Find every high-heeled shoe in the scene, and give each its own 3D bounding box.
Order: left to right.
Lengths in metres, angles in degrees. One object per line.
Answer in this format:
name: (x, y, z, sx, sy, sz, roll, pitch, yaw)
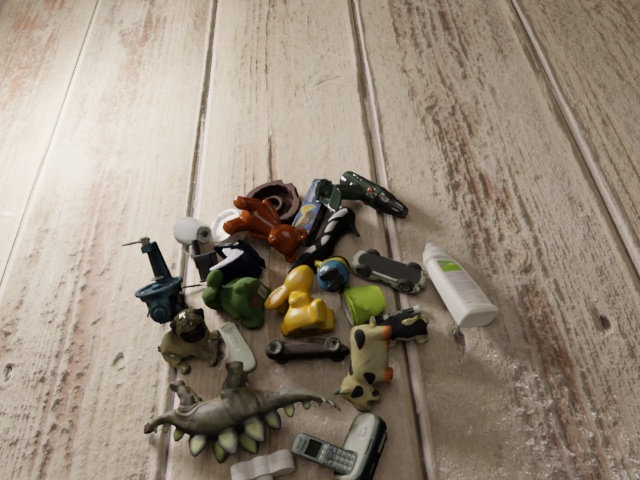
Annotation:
high-heeled shoe: (-0.003, -0.004, 1.468, 0.249, 0.086, 0.145, -30, 45, -9)

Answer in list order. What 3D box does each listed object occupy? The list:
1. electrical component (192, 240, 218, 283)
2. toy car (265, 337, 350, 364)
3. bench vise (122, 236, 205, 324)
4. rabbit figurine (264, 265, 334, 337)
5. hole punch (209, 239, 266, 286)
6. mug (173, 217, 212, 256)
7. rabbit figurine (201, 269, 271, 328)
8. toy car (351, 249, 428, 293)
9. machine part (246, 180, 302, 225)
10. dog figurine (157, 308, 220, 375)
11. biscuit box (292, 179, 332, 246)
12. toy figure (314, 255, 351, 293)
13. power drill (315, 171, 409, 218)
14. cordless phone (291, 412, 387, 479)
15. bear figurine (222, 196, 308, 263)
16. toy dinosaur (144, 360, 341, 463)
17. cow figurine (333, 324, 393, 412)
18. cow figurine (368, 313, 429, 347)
electrical component: (-0.309, 0.053, 1.455, 0.048, 0.075, 0.119, -13, 87, 4)
toy car: (-0.030, 0.258, 1.275, 0.202, 0.089, 0.053, -5, 58, 9)
bench vise: (-0.401, 0.100, 1.365, 0.129, 0.240, 0.224, -14, 13, 9)
rabbit figurine: (-0.049, 0.151, 1.342, 0.162, 0.121, 0.173, -17, 67, 24)
hole punch: (-0.221, 0.068, 1.427, 0.116, 0.142, 0.092, -8, 52, 23)
mug: (-0.357, -0.009, 1.519, 0.107, 0.080, 0.109, 7, 87, 48)
rabbit figurine: (-0.238, 0.150, 1.373, 0.170, 0.159, 0.121, -3, 63, 28)
toy car: (0.177, 0.080, 1.382, 0.202, 0.056, 0.073, 19, 55, 21)
machine part: (-0.135, -0.094, 1.566, 0.179, 0.056, 0.179, -6, 54, 9)
dog figurine: (-0.340, 0.229, 1.297, 0.172, 0.190, 0.121, -16, 54, 2)
biscuit box: (-0.020, -0.082, 1.530, 0.059, 0.062, 0.203, 11, 59, 17)
toy figure: (0.037, 0.085, 1.345, 0.089, 0.180, 0.082, -12, 93, -1)
power drill: (0.105, -0.120, 1.475, 0.207, 0.085, 0.232, -13, 39, -37)
cordless phone: (0.040, 0.427, 1.150, 0.184, 0.088, 0.146, 12, 59, 24)
bear figurine: (-0.141, -0.025, 1.428, 0.196, 0.120, 0.132, 42, 27, 24)
toy dinosaur: (-0.191, 0.385, 1.216, 0.472, 0.105, 0.198, -19, 61, 9)
cow figurine: (0.098, 0.286, 1.201, 0.127, 0.085, 0.194, 0, 89, 17)
cow figurine: (0.170, 0.209, 1.263, 0.167, 0.098, 0.068, -8, 66, 6)
